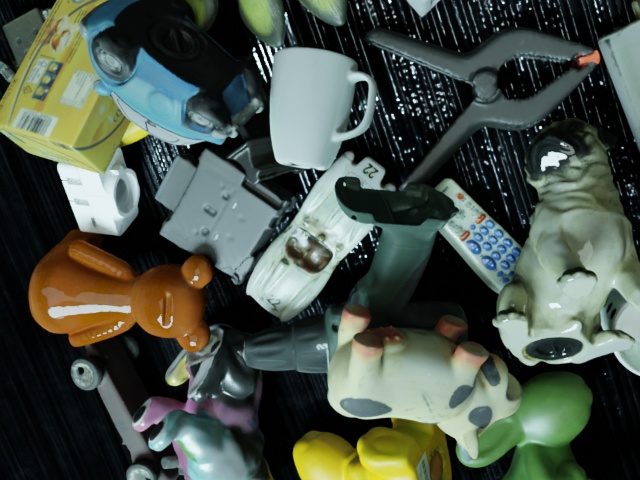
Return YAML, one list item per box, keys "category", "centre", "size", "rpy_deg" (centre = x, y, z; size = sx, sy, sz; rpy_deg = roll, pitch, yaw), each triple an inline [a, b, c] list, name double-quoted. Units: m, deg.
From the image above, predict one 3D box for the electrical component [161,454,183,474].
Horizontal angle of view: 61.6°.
- category: "electrical component"
  centre: [-0.148, 0.248, 0.649]
  size: [0.021, 0.094, 0.063]
  rpy_deg: [-24, 61, 39]

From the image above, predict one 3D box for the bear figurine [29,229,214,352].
- category: "bear figurine"
  centre: [-0.210, 0.054, 0.604]
  size: [0.196, 0.132, 0.120]
  rpy_deg: [0, 102, -1]

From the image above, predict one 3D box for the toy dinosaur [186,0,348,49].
- category: "toy dinosaur"
  centre: [-0.043, -0.278, 0.463]
  size: [0.472, 0.105, 0.198]
  rpy_deg: [9, 132, 32]

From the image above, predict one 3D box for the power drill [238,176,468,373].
- category: "power drill"
  centre: [0.039, 0.047, 0.519]
  size: [0.232, 0.086, 0.207]
  rpy_deg: [2, 115, -7]

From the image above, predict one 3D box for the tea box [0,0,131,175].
- category: "tea box"
  centre: [-0.238, -0.163, 0.544]
  size: [0.098, 0.068, 0.169]
  rpy_deg: [18, 74, 11]

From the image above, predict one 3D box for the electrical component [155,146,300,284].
- category: "electrical component"
  centre: [-0.109, -0.035, 0.587]
  size: [0.134, 0.058, 0.115]
  rpy_deg: [32, 104, 3]

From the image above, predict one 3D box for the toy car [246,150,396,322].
- category: "toy car"
  centre: [-0.001, -0.002, 0.570]
  size: [0.073, 0.056, 0.201]
  rpy_deg: [39, 107, 2]

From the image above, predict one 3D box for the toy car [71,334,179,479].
- category: "toy car"
  centre: [-0.228, 0.203, 0.643]
  size: [0.053, 0.089, 0.202]
  rpy_deg: [-27, 94, 20]

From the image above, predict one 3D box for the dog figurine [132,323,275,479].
- category: "dog figurine"
  centre: [-0.091, 0.226, 0.611]
  size: [0.109, 0.191, 0.219]
  rpy_deg: [-6, 132, 52]

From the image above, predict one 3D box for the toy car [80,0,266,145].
- category: "toy car"
  centre: [-0.137, -0.144, 0.501]
  size: [0.161, 0.109, 0.103]
  rpy_deg: [37, 142, -7]

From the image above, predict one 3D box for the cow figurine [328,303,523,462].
- category: "cow figurine"
  centre: [0.100, 0.136, 0.497]
  size: [0.195, 0.086, 0.127]
  rpy_deg: [9, 115, -17]

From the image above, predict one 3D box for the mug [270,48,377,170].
- category: "mug"
  centre: [0.001, -0.122, 0.523]
  size: [0.110, 0.081, 0.107]
  rpy_deg: [11, 96, 22]

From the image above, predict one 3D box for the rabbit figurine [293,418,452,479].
- category: "rabbit figurine"
  centre: [0.054, 0.257, 0.599]
  size: [0.173, 0.122, 0.162]
  rpy_deg: [-7, 110, 27]

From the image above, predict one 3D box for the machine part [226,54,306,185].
- category: "machine part"
  centre: [-0.071, -0.126, 0.557]
  size: [0.039, 0.084, 0.139]
  rpy_deg: [-33, 81, 54]

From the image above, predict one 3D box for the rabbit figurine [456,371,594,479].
- category: "rabbit figurine"
  centre: [0.225, 0.218, 0.556]
  size: [0.159, 0.121, 0.170]
  rpy_deg: [4, 84, 18]

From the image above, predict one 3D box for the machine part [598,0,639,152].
- category: "machine part"
  centre: [0.312, -0.116, 0.471]
  size: [0.079, 0.079, 0.243]
  rpy_deg: [-24, 95, 15]

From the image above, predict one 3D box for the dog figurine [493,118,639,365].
- category: "dog figurine"
  centre: [0.218, 0.002, 0.500]
  size: [0.121, 0.191, 0.172]
  rpy_deg: [19, 138, -17]

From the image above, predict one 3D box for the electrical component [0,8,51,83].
- category: "electrical component"
  centre: [-0.316, -0.215, 0.600]
  size: [0.102, 0.045, 0.078]
  rpy_deg: [-13, 100, 14]
